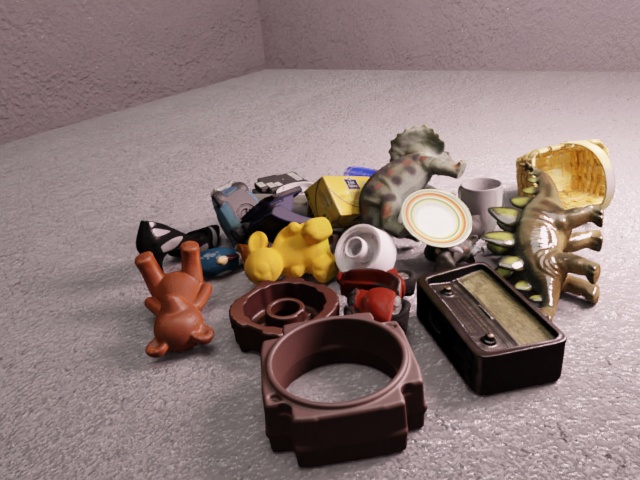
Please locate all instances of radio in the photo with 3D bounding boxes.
[{"bbox_3d":[0.238,0.121,0.794,0.131,0.073,0.230,-11,25,-9],"label":"radio"}]

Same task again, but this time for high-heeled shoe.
[{"bbox_3d":[-0.292,-0.021,1.126,0.086,0.145,0.249,5,30,20],"label":"high-heeled shoe"}]

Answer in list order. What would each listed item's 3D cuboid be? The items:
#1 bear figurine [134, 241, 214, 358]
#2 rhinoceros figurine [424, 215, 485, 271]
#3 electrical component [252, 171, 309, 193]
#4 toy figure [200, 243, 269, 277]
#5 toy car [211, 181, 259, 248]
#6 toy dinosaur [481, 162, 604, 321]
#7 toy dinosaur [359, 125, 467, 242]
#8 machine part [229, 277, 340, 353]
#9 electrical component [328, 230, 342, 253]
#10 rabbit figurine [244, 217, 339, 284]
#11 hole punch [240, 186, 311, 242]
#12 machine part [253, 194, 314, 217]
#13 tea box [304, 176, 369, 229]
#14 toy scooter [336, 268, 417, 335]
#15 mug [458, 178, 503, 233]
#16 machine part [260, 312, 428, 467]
[{"bbox_3d":[-0.245,0.098,0.898,0.120,0.131,0.196,-14,21,-6],"label":"bear figurine"},{"bbox_3d":[0.260,0.008,1.037,0.112,0.073,0.190,20,33,26],"label":"rhinoceros figurine"},{"bbox_3d":[-0.108,-0.130,1.410,0.134,0.058,0.115,-16,26,-19],"label":"electrical component"},{"bbox_3d":[-0.175,0.036,1.087,0.154,0.057,0.064,-12,32,-22],"label":"toy figure"},{"bbox_3d":[-0.180,-0.044,1.189,0.109,0.161,0.103,-37,-6,-38],"label":"toy car"},{"bbox_3d":[0.402,-0.016,0.968,0.199,0.104,0.471,4,37,25],"label":"toy dinosaur"},{"bbox_3d":[0.160,-0.099,1.109,0.405,0.131,0.192,-40,52,-24],"label":"toy dinosaur"},{"bbox_3d":[-0.056,0.125,0.877,0.179,0.056,0.179,-4,26,2],"label":"machine part"},{"bbox_3d":[-0.001,-0.003,1.145,0.102,0.045,0.078,14,4,31],"label":"electrical component"},{"bbox_3d":[-0.074,0.027,1.010,0.173,0.121,0.163,-28,28,-35],"label":"rabbit figurine"},{"bbox_3d":[-0.086,-0.042,1.098,0.116,0.092,0.142,-21,-5,-41],"label":"hole punch"},{"bbox_3d":[-0.085,-0.067,1.239,0.243,0.079,0.079,2,27,25],"label":"machine part"},{"bbox_3d":[0.058,-0.081,1.155,0.169,0.098,0.068,-9,-21,-49],"label":"tea box"},{"bbox_3d":[0.084,0.093,0.875,0.135,0.075,0.184,11,28,10],"label":"toy scooter"},{"bbox_3d":[0.330,-0.071,1.131,0.081,0.107,0.110,-20,24,-28],"label":"mug"},{"bbox_3d":[0.025,0.183,0.705,0.201,0.087,0.202,-8,27,-4],"label":"machine part"}]
